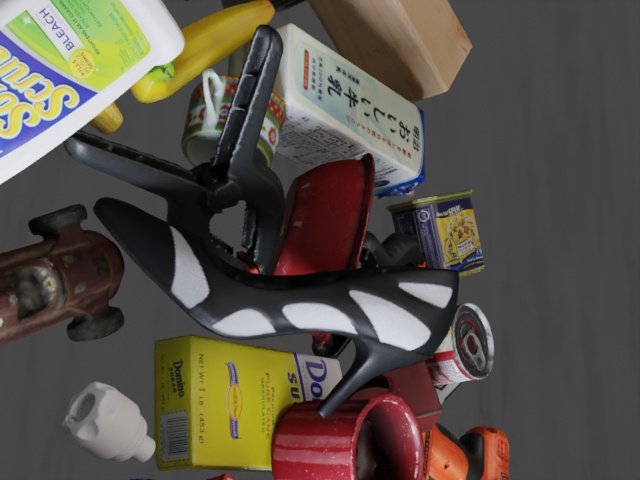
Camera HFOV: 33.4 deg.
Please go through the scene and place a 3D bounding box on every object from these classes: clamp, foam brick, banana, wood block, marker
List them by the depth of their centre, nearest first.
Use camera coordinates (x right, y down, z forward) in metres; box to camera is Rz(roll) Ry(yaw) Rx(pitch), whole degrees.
[{"bbox_3d":[-0.087,-0.039,0.776,0.164,0.036,0.210,-24,134,-15],"label":"clamp"},{"bbox_3d":[-0.097,-0.143,0.823,0.197,0.070,0.037,-54,131,-57],"label":"banana"},{"bbox_3d":[0.055,0.138,0.896,0.078,0.053,0.051,-13,64,-12],"label":"foam brick"},{"bbox_3d":[0.052,0.028,0.945,0.039,0.120,0.171,30,31,15],"label":"clamp"},{"bbox_3d":[0.052,-0.239,1.035,0.206,0.090,0.090,56,40,-24],"label":"wood block"},{"bbox_3d":[0.136,0.137,1.067,0.120,0.020,0.020,-31,102,-53],"label":"marker"}]

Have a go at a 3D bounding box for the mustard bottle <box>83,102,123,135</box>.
[{"bbox_3d":[-0.198,-0.139,0.696,0.191,0.058,0.096,47,50,-32],"label":"mustard bottle"}]

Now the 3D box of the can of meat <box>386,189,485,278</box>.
[{"bbox_3d":[0.119,-0.002,1.064,0.101,0.058,0.084,-12,90,-53],"label":"can of meat"}]

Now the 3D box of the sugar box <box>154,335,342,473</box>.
[{"bbox_3d":[-0.048,0.128,0.808,0.175,0.048,0.093,15,68,-48],"label":"sugar box"}]

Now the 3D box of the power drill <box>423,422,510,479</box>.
[{"bbox_3d":[0.115,0.238,0.975,0.187,0.057,0.184,39,46,-42],"label":"power drill"}]

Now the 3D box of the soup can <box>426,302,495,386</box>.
[{"bbox_3d":[0.096,0.098,0.959,0.068,0.102,0.068,22,61,-47],"label":"soup can"}]

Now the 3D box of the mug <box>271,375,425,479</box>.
[{"bbox_3d":[0.022,0.149,0.787,0.093,0.082,0.117,49,49,-36],"label":"mug"}]

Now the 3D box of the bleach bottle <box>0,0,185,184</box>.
[{"bbox_3d":[-0.197,-0.073,0.623,0.250,0.068,0.102,-49,122,-23],"label":"bleach bottle"}]

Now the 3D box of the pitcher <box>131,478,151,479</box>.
[{"bbox_3d":[-0.114,0.276,0.616,0.144,0.149,0.243,-40,114,-67],"label":"pitcher"}]

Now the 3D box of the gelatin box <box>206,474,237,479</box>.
[{"bbox_3d":[-0.053,0.221,0.767,0.089,0.030,0.073,36,47,-22],"label":"gelatin box"}]

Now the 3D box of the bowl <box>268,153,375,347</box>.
[{"bbox_3d":[-0.006,0.001,0.856,0.055,0.162,0.162,15,59,-8],"label":"bowl"}]
